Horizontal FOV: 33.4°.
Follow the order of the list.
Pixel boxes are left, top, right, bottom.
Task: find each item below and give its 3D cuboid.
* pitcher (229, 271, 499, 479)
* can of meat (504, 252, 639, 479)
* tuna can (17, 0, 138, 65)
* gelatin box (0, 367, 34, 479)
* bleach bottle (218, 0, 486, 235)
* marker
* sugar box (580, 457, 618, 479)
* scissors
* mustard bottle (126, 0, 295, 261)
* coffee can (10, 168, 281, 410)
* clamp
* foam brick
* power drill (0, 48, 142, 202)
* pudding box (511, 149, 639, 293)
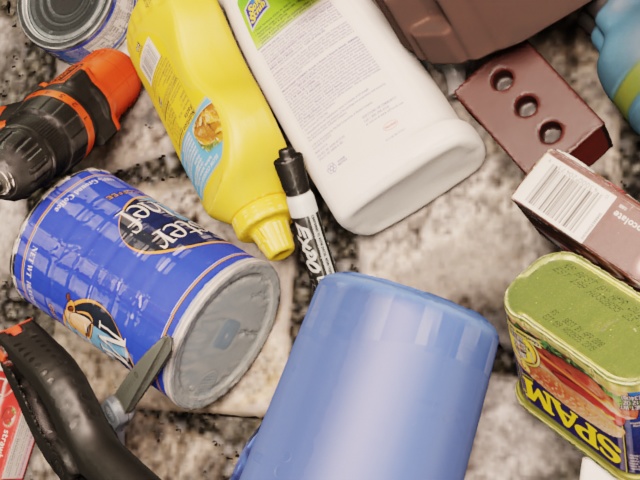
[{"bbox_3d":[0.008,0.145,0.602,0.149,0.145,0.243,17,83,11],"label":"pitcher"},{"bbox_3d":[0.146,0.065,0.556,0.057,0.084,0.102,-37,45,-17],"label":"can of meat"},{"bbox_3d":[-0.179,-0.175,0.787,0.086,0.033,0.086,-4,78,21],"label":"tuna can"},{"bbox_3d":[-0.233,0.117,0.752,0.073,0.030,0.089,15,86,24],"label":"gelatin box"},{"bbox_3d":[0.002,-0.131,0.688,0.103,0.068,0.251,-33,67,13],"label":"bleach bottle"},{"bbox_3d":[-0.004,0.001,0.653,0.020,0.020,0.121,-11,108,20],"label":"marker"},{"bbox_3d":[0.220,0.170,0.545,0.176,0.048,0.093,6,81,27],"label":"sugar box"},{"bbox_3d":[-0.120,0.124,0.658,0.202,0.016,0.096,-28,85,51],"label":"scissors"},{"bbox_3d":[-0.064,-0.072,0.689,0.192,0.058,0.096,64,150,19],"label":"mustard bottle"},{"bbox_3d":[-0.111,0.029,0.679,0.140,0.102,0.103,29,91,25],"label":"coffee can"},{"bbox_3d":[-0.133,0.125,0.625,0.036,0.165,0.210,-23,67,-30],"label":"clamp"},{"bbox_3d":[0.126,-0.072,0.628,0.053,0.051,0.078,-42,67,10],"label":"foam brick"},{"bbox_3d":[-0.226,-0.059,0.721,0.188,0.184,0.057,-15,112,23],"label":"power drill"},{"bbox_3d":[0.165,0.004,0.576,0.114,0.090,0.039,40,93,25],"label":"pudding box"}]
